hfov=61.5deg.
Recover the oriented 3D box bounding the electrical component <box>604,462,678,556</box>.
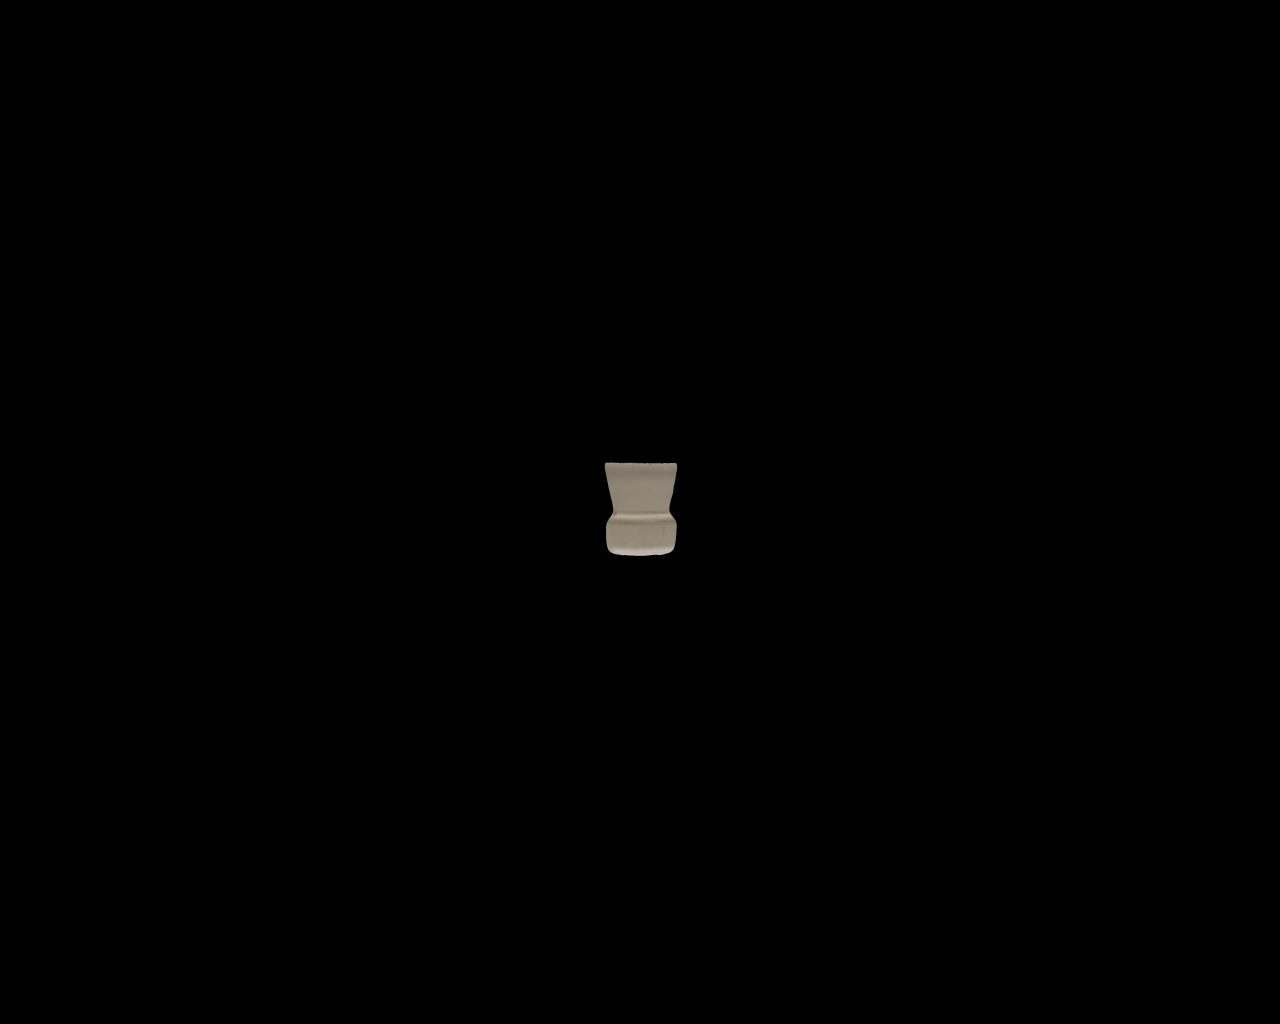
[{"bbox_3d":[0.001,-0.003,0.650,0.045,0.055,0.045,0,2,0],"label":"electrical component"}]
